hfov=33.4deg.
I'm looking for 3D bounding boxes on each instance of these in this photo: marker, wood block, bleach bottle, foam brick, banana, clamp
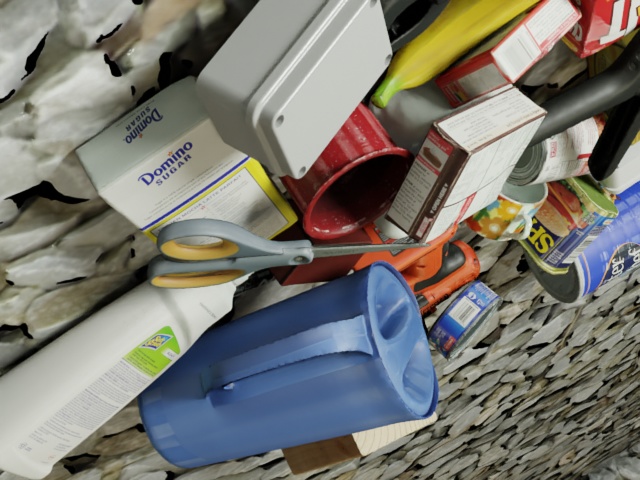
[{"bbox_3d":[-0.042,0.027,0.928,0.121,0.020,0.020,-21,152,-24],"label":"marker"},{"bbox_3d":[0.024,0.179,1.113,0.090,0.090,0.206,-20,171,-25],"label":"wood block"},{"bbox_3d":[-0.159,0.091,0.858,0.251,0.068,0.102,-36,155,0],"label":"bleach bottle"},{"bbox_3d":[-0.006,0.001,0.889,0.078,0.051,0.053,-1,139,-48],"label":"foam brick"},{"bbox_3d":[0.118,-0.158,0.736,0.198,0.069,0.037,-36,119,26],"label":"banana"},{"bbox_3d":[0.072,-0.178,0.681,0.171,0.039,0.120,-43,155,13],"label":"clamp"},{"bbox_3d":[0.255,-0.123,0.840,0.210,0.036,0.164,-41,151,21],"label":"clamp"}]

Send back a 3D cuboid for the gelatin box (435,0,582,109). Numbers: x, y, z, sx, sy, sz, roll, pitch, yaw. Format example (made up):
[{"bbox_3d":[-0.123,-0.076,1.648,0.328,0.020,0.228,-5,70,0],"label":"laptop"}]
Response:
[{"bbox_3d":[0.135,-0.138,0.770,0.089,0.030,0.073,-44,-168,-25],"label":"gelatin box"}]

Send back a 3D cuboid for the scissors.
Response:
[{"bbox_3d":[-0.025,0.002,0.737,0.202,0.016,0.096,-10,154,4],"label":"scissors"}]

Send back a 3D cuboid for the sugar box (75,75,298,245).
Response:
[{"bbox_3d":[-0.086,-0.037,0.741,0.093,0.048,0.176,-34,151,1],"label":"sugar box"}]

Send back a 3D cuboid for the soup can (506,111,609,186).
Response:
[{"bbox_3d":[0.210,-0.088,0.965,0.102,0.068,0.069,-12,147,-37],"label":"soup can"}]

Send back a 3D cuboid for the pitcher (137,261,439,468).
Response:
[{"bbox_3d":[-0.035,0.113,0.898,0.243,0.145,0.149,-20,120,22],"label":"pitcher"}]

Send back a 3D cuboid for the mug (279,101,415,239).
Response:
[{"bbox_3d":[0.012,-0.057,0.775,0.093,0.081,0.117,-35,154,2],"label":"mug"}]

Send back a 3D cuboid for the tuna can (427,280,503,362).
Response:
[{"bbox_3d":[0.148,0.082,1.099,0.086,0.034,0.086,-44,164,-17],"label":"tuna can"}]

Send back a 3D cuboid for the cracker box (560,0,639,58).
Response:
[{"bbox_3d":[0.244,-0.242,0.734,0.164,0.072,0.214,-28,154,-11],"label":"cracker box"}]

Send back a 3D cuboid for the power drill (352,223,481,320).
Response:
[{"bbox_3d":[0.071,0.037,1.037,0.184,0.057,0.187,-35,157,-6],"label":"power drill"}]

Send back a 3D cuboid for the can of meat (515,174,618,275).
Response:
[{"bbox_3d":[0.231,-0.031,1.050,0.057,0.102,0.084,1,136,-49],"label":"can of meat"}]

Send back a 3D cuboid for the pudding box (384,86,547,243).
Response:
[{"bbox_3d":[0.106,-0.055,0.769,0.113,0.039,0.090,-30,152,-46],"label":"pudding box"}]

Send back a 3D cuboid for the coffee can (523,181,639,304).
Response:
[{"bbox_3d":[0.310,-0.005,1.183,0.140,0.103,0.103,-26,153,-16],"label":"coffee can"}]
